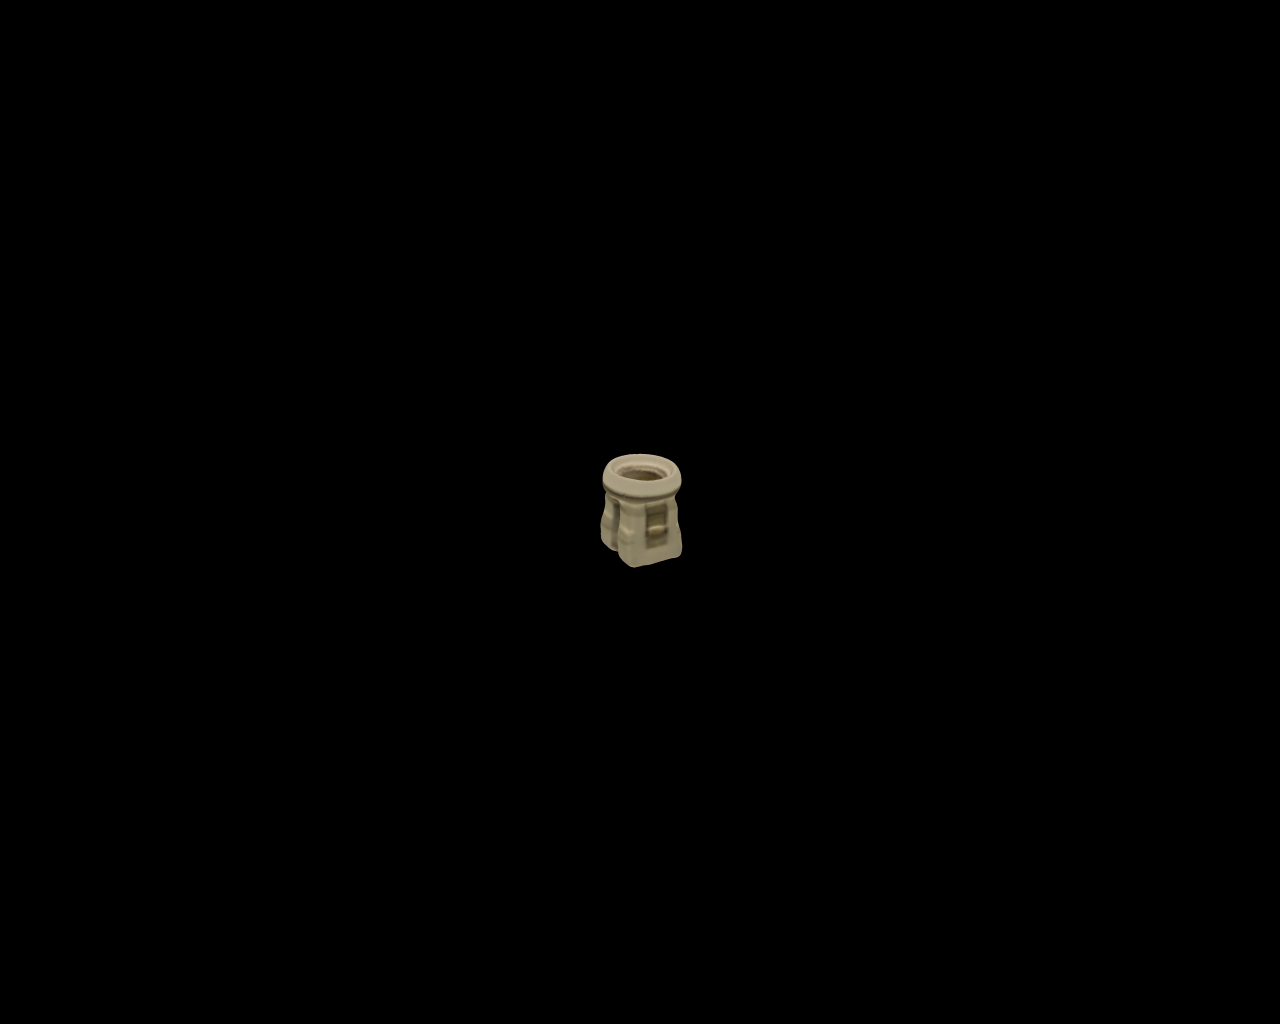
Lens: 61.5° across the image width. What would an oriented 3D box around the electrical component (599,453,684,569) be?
[{"bbox_3d":[0.001,-0.003,0.650,0.048,0.055,0.066,-12,27,-25],"label":"electrical component"}]
